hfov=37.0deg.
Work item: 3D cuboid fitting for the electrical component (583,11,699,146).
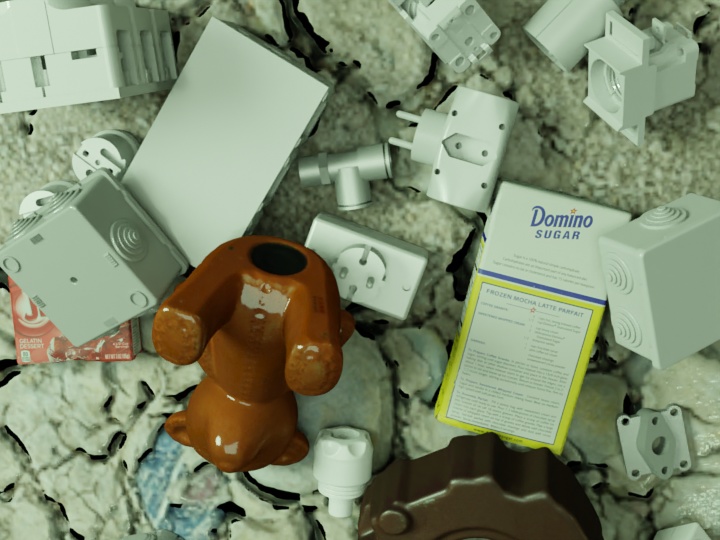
[{"bbox_3d":[0.184,-0.128,0.702,0.064,0.042,0.081,-20,134,-12],"label":"electrical component"}]

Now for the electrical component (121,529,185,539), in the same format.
[{"bbox_3d":[-0.160,0.238,0.807,0.080,0.051,0.080,1,101,4],"label":"electrical component"}]

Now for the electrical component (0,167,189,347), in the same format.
[{"bbox_3d":[-0.178,-0.005,0.707,0.100,0.048,0.099,-27,112,30],"label":"electrical component"}]

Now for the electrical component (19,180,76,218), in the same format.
[{"bbox_3d":[-0.216,-0.042,0.760,0.040,0.046,0.040,1,101,4],"label":"electrical component"}]

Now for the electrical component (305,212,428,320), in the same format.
[{"bbox_3d":[0.000,0.000,0.737,0.083,0.075,0.047,20,102,0],"label":"electrical component"}]

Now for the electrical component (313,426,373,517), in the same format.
[{"bbox_3d":[-0.013,0.148,0.783,0.043,0.043,0.062,4,103,4],"label":"electrical component"}]

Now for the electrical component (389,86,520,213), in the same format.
[{"bbox_3d":[0.060,-0.087,0.733,0.079,0.043,0.077,18,99,10],"label":"electrical component"}]

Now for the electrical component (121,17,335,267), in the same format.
[{"bbox_3d":[-0.093,-0.084,0.735,0.089,0.061,0.150,31,101,-2],"label":"electrical component"}]

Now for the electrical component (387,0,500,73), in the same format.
[{"bbox_3d":[0.055,-0.166,0.701,0.042,0.063,0.081,-43,136,10],"label":"electrical component"}]

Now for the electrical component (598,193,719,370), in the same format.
[{"bbox_3d":[0.210,0.005,0.713,0.100,0.048,0.099,-24,115,-19],"label":"electrical component"}]

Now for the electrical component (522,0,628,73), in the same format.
[{"bbox_3d":[0.151,-0.174,0.709,0.043,0.043,0.081,44,101,-5],"label":"electrical component"}]

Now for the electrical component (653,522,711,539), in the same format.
[{"bbox_3d":[0.212,0.232,0.772,0.047,0.083,0.076,51,138,-6],"label":"electrical component"}]

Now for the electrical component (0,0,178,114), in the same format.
[{"bbox_3d":[-0.179,-0.139,0.685,0.089,0.150,0.061,-6,102,5],"label":"electrical component"}]

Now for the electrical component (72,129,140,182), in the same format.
[{"bbox_3d":[-0.177,-0.077,0.750,0.040,0.046,0.040,1,101,4],"label":"electrical component"}]
